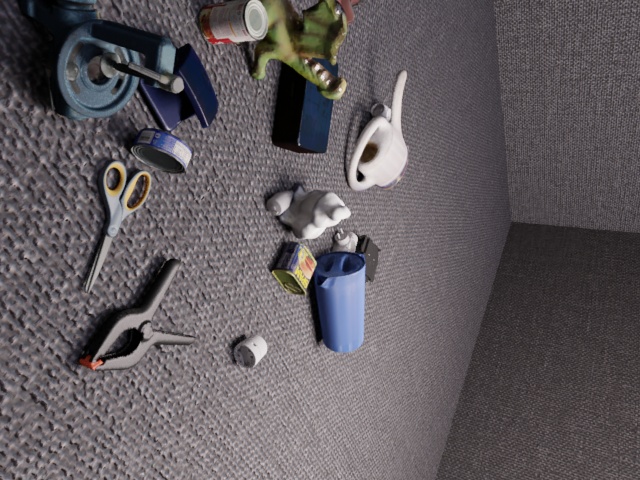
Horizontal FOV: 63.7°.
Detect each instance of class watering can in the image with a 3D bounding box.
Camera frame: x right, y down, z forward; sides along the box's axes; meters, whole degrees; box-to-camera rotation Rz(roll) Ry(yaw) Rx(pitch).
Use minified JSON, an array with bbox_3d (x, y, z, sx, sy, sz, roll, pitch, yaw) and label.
[{"bbox_3d":[0.190,-0.284,1.456,0.348,0.105,0.222,-61,146,-2],"label":"watering can"}]

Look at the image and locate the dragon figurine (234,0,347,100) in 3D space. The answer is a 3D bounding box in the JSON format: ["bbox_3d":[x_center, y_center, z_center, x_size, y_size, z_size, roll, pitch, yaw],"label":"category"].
[{"bbox_3d":[-0.053,-0.407,0.924,0.124,0.244,0.402,-60,145,-25],"label":"dragon figurine"}]

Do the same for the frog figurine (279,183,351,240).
[{"bbox_3d":[0.004,-0.058,1.152,0.140,0.160,0.120,-45,134,-47],"label":"frog figurine"}]
